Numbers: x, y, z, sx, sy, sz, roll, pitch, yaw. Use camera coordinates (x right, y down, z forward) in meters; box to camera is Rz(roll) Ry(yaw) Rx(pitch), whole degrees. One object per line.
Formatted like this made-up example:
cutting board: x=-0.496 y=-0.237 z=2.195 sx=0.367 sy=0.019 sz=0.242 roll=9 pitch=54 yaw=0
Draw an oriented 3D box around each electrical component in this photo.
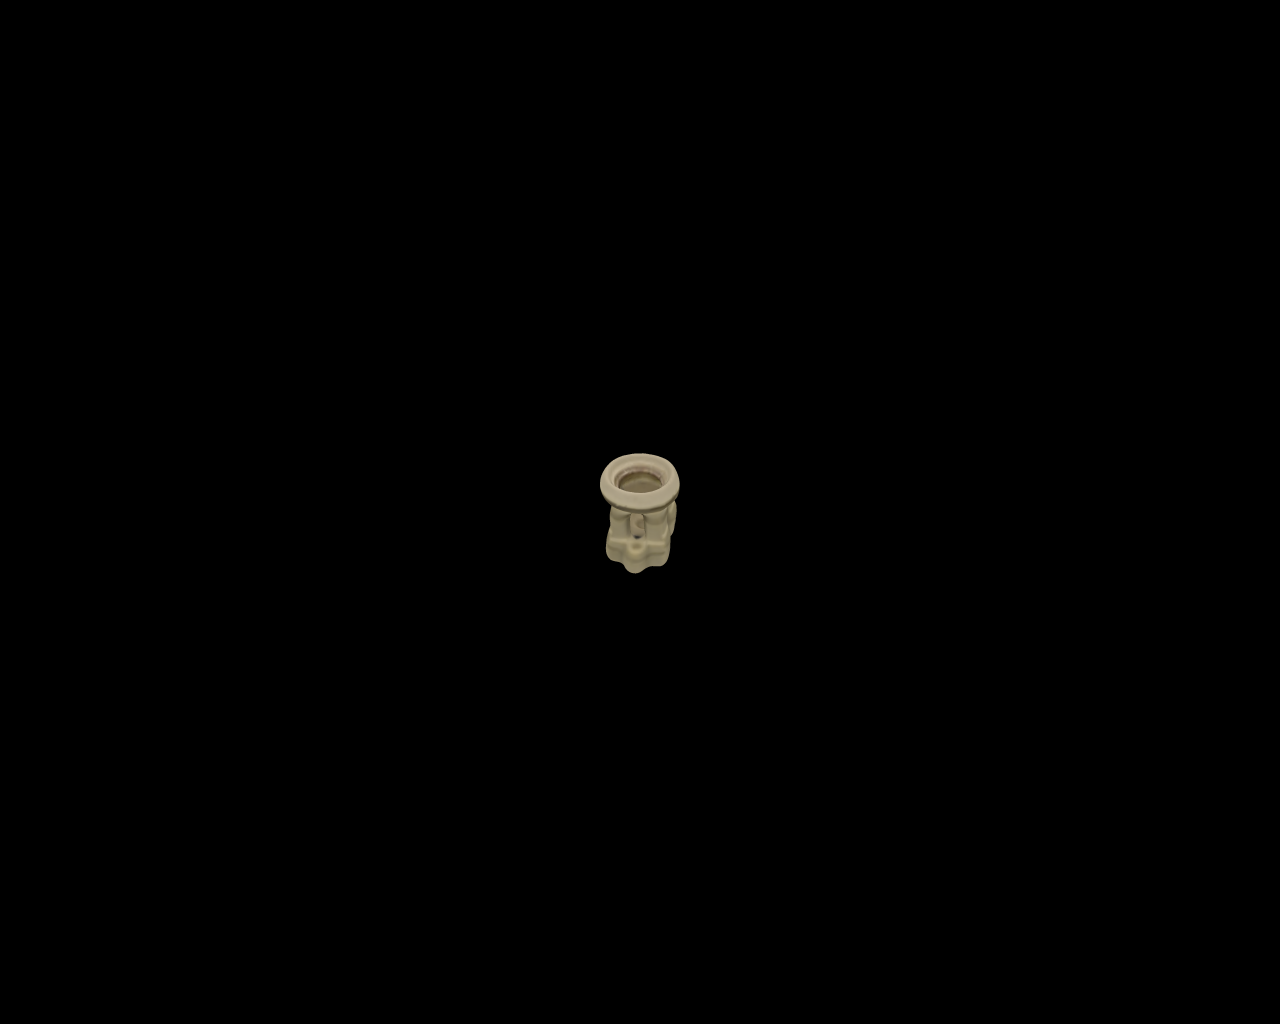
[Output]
electrical component: x=0.001 y=-0.003 z=0.650 sx=0.048 sy=0.055 sz=0.066 roll=5 pitch=40 yaw=6
